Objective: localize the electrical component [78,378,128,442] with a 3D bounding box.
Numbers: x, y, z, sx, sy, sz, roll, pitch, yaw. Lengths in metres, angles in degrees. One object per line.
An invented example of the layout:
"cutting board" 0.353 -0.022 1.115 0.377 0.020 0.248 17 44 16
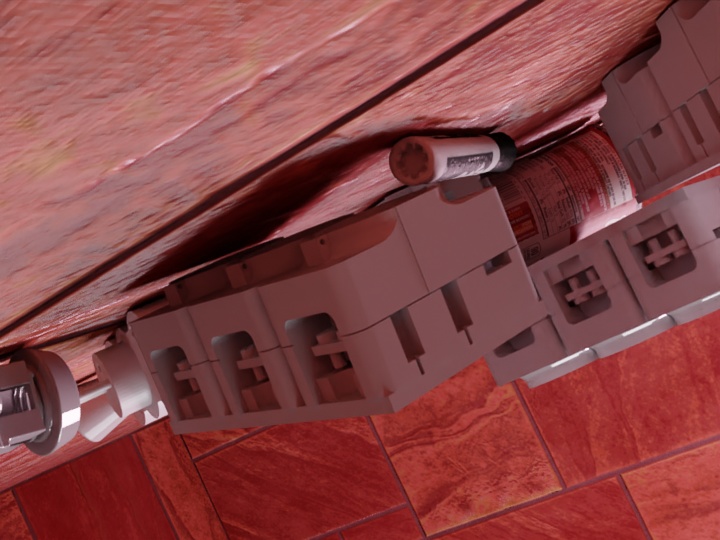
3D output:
"electrical component" -0.174 0.089 0.775 0.065 0.044 0.044 -31 176 9

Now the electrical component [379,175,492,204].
"electrical component" 0.038 -0.025 0.579 0.064 0.042 0.081 -28 179 -28

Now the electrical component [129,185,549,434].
"electrical component" -0.016 0.016 0.434 0.089 0.061 0.150 -27 -172 -39

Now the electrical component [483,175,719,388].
"electrical component" 0.144 0.010 0.596 0.150 0.061 0.089 -30 172 38

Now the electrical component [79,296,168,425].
"electrical component" -0.116 0.053 0.563 0.074 0.052 0.138 -24 176 -24

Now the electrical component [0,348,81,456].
"electrical component" -0.155 0.060 0.462 0.055 0.048 0.066 -11 167 -44

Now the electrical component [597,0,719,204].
"electrical component" 0.175 -0.089 0.456 0.105 0.060 0.186 -25 176 -2
